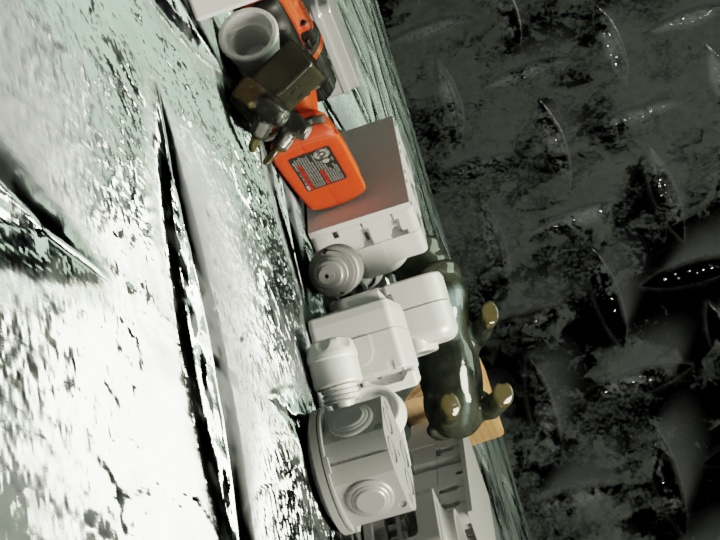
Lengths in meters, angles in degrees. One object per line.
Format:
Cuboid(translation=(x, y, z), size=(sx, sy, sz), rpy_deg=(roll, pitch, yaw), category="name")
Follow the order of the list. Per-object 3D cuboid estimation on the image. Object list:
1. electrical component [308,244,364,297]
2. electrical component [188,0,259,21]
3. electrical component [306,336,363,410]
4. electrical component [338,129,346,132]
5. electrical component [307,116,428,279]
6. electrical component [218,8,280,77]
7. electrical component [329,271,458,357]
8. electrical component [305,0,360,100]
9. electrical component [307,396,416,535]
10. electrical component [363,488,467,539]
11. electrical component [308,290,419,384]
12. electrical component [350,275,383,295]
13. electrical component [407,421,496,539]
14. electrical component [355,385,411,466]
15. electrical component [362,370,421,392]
Cuboid(translation=(-0.020, 0.001, 0.831), size=(0.078, 0.040, 0.040), rpy_deg=(-38, 110, -82), category="electrical component")
Cuboid(translation=(-0.098, -0.216, 0.733), size=(0.065, 0.047, 0.076), rpy_deg=(-81, 153, -73), category="electrical component")
Cuboid(translation=(-0.015, 0.077, 0.725), size=(0.035, 0.035, 0.061), rpy_deg=(44, 31, -74), category="electrical component")
Cuboid(translation=(-0.011, -0.091, 1.089), size=(0.077, 0.043, 0.079), rpy_deg=(55, 20, -66), category="electrical component")
Cuboid(translation=(0.003, -0.063, 0.954), size=(0.150, 0.089, 0.061), rpy_deg=(-97, 167, -54), category="electrical component")
Cuboid(translation=(-0.075, -0.158, 0.795), size=(0.065, 0.044, 0.044), rpy_deg=(66, 9, -69), category="electrical component")
Cuboid(translation=(0.029, 0.044, 0.881), size=(0.054, 0.095, 0.059), rpy_deg=(33, 40, -78), category="electrical component")
Cuboid(translation=(-0.046, -0.241, 1.123), size=(0.078, 0.057, 0.113), rpy_deg=(-99, 169, -46), category="electrical component")
Cuboid(translation=(0.001, 0.121, 0.674), size=(0.080, 0.051, 0.080), rpy_deg=(-17, 90, -82), category="electrical component")
Cuboid(translation=(0.049, 0.235, 0.726), size=(0.150, 0.062, 0.089), rpy_deg=(-98, 168, -52), category="electrical component")
Cuboid(translation=(0.004, 0.053, 0.806), size=(0.096, 0.062, 0.061), rpy_deg=(28, 45, -79), category="electrical component")
Cuboid(translation=(0.000, 0.000, 0.969), size=(0.062, 0.048, 0.048), rpy_deg=(-82, 155, -57), category="electrical component")
Cuboid(translation=(0.085, 0.226, 1.009), size=(0.186, 0.060, 0.105), rpy_deg=(-85, 157, -70), category="electrical component")
Cuboid(translation=(0.013, 0.117, 0.797), size=(0.055, 0.048, 0.066), rpy_deg=(75, 3, -51), category="electrical component")
Cuboid(translation=(0.020, 0.064, 0.953), size=(0.076, 0.047, 0.083), rpy_deg=(-6, 79, -83), category="electrical component")
